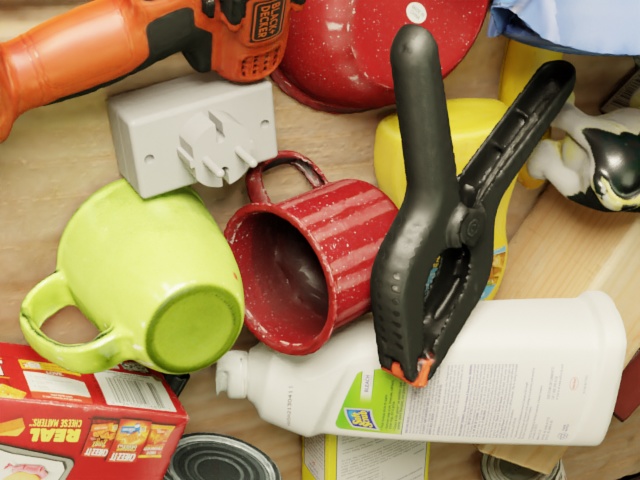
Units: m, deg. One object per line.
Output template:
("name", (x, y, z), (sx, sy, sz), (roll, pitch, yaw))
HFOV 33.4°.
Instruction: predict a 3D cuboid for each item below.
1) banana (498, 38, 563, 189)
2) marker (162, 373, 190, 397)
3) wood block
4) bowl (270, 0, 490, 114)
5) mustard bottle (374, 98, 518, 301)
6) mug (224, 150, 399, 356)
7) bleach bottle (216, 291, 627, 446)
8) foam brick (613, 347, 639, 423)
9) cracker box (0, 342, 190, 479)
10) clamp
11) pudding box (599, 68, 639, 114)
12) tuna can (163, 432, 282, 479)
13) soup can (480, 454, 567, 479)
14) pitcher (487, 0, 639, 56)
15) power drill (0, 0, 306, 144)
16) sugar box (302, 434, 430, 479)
("banana", (0.149, -0.122, 0.693), (0.069, 0.037, 0.198), (0, 117, -31))
("marker", (-0.114, 0.130, 0.689), (0.020, 0.020, 0.121), (14, 109, -38))
("wood block", (0.175, 0.056, 0.784), (0.090, 0.091, 0.206), (25, 103, -39))
("bowl", (0.042, -0.137, 0.602), (0.161, 0.055, 0.162), (-16, 125, -24))
("mustard bottle", (0.080, 0.004, 0.712), (0.096, 0.058, 0.192), (-13, 124, -23))
("mug", (-0.004, 0.001, 0.638), (0.081, 0.093, 0.117), (-24, 86, -42))
("bleach bottle", (0.059, 0.082, 0.685), (0.250, 0.068, 0.103), (2, 119, -3))
("foam brick", (0.223, 0.095, 0.848), (0.051, 0.078, 0.053), (-46, 132, 2))
("cracker box", (-0.195, 0.164, 0.623), (0.163, 0.072, 0.214), (12, 111, -35))
("clamp", (0.068, -0.018, 0.603), (0.164, 0.036, 0.210), (10, 102, -49))
("pudding box", (0.265, -0.100, 0.780), (0.113, 0.039, 0.090), (-42, 131, -3))
("tuna can", (-0.068, 0.162, 0.694), (0.085, 0.086, 0.034), (1, 114, -34))
("soup can", (0.177, 0.216, 0.901), (0.068, 0.069, 0.102), (-32, 130, -13))
("pitcher", (0.173, -0.221, 0.571), (0.145, 0.149, 0.243), (6, 106, 11))
("power drill", (-0.092, -0.113, 0.482), (0.187, 0.057, 0.184), (-20, 158, -15))
("sugar box", (0.034, 0.172, 0.795), (0.093, 0.048, 0.176), (-16, 129, -24))
